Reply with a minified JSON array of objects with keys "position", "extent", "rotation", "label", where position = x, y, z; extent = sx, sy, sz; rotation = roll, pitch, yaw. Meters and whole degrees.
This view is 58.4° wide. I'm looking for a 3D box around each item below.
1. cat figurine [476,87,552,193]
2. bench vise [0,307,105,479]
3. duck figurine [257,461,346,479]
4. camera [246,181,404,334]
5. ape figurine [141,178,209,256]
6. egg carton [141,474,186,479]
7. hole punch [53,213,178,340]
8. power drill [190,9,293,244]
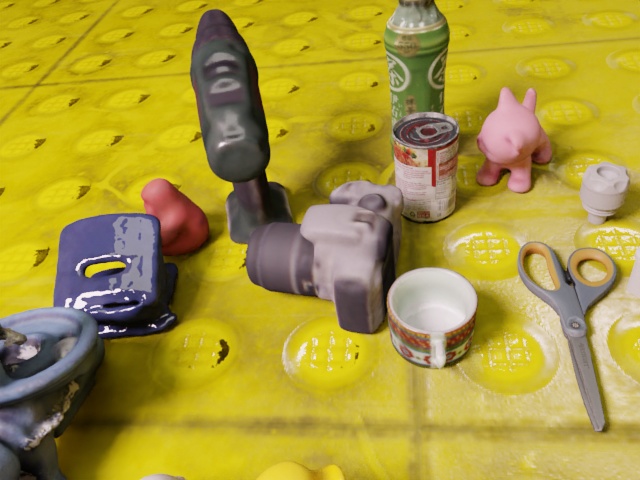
[{"position":[0.216,-0.119,0.633],"extent":[0.067,0.118,0.128],"rotation":[18,49,28],"label":"cat figurine"},{"position":[-0.226,0.097,0.401],"extent":[0.121,0.220,0.207],"rotation":[-16,42,-6],"label":"bench vise"},{"position":[-0.024,0.179,0.373],"extent":[0.104,0.086,0.077],"rotation":[-17,42,-8],"label":"duck figurine"},{"position":[0.005,0.002,0.552],"extent":[0.136,0.101,0.143],"rotation":[5,44,16],"label":"camera"},{"position":[-0.166,-0.029,0.625],"extent":[0.076,0.092,0.078],"rotation":[-4,42,7],"label":"ape figurine"},{"position":[-0.120,0.224,0.353],"extent":[0.107,0.069,0.150],"rotation":[-15,42,-6],"label":"egg carton"},{"position":[-0.200,0.035,0.562],"extent":[0.108,0.091,0.101],"rotation":[-7,42,3],"label":"hole punch"},{"position":[-0.086,-0.109,0.611],"extent":[0.075,0.209,0.229],"rotation":[-14,42,-4],"label":"power drill"}]
